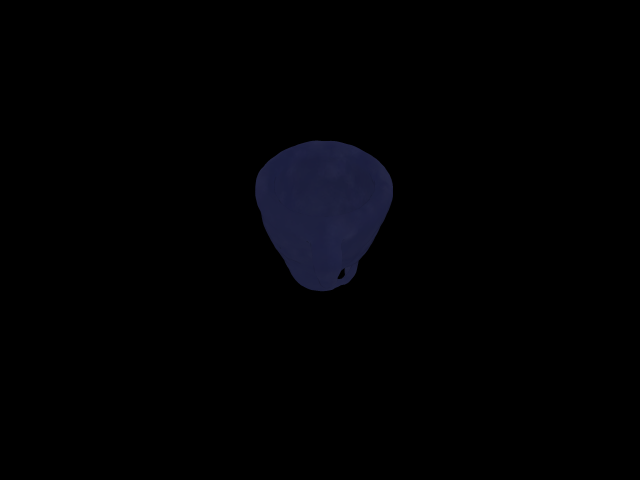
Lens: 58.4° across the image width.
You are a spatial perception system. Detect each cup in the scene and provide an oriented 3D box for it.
[{"bbox_3d":[0.004,0.001,0.400,0.091,0.095,0.117,-2,47,-2],"label":"cup"}]
